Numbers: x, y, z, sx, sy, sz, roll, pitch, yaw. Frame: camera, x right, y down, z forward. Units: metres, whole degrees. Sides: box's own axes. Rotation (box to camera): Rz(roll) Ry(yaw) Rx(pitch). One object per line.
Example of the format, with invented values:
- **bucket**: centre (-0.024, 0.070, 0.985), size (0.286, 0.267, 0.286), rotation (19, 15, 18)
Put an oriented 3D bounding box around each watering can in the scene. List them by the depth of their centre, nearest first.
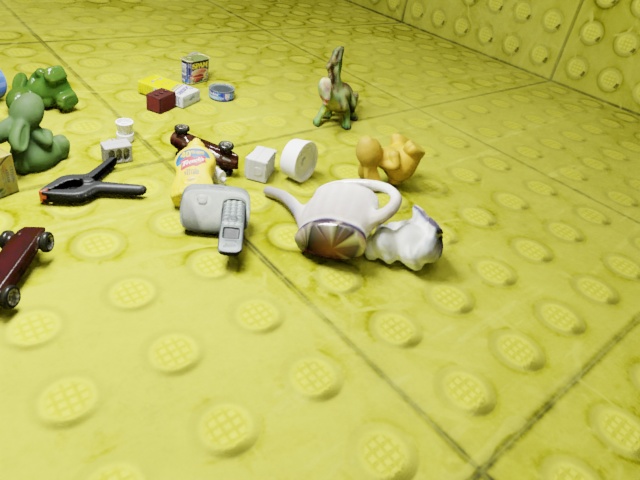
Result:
- **watering can**: centre (0.003, -0.057, 1.132), size (0.347, 0.102, 0.230), rotation (-1, 41, 22)

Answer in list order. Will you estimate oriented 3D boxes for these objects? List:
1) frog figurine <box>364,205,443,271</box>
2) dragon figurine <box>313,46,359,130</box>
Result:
- **frog figurine**: centre (0.178, 0.012, 1.106), size (0.159, 0.120, 0.140), rotation (-33, 52, 2)
- **dragon figurine**: centre (0.070, -0.502, 1.665), size (0.122, 0.237, 0.419), rotation (13, 36, 12)
